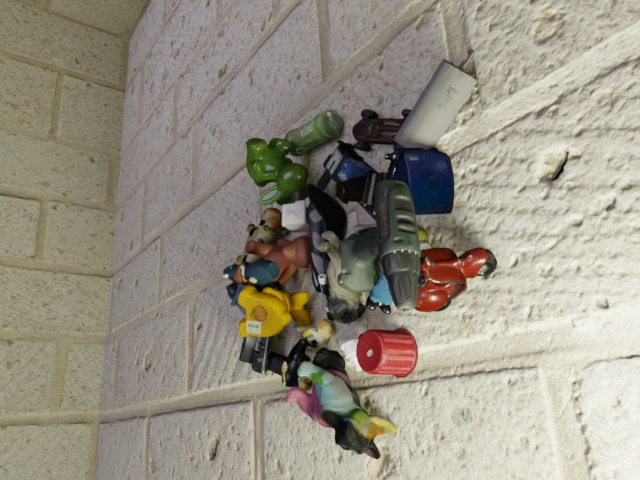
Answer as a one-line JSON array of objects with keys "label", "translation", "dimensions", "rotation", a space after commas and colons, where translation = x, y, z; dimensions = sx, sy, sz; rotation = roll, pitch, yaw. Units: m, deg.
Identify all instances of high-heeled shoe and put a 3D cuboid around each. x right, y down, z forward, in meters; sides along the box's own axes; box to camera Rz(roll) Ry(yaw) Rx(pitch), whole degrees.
[{"label": "high-heeled shoe", "translation": [-0.003, -0.004, 1.242], "dimensions": [0.145, 0.086, 0.249], "rotation": [-56, 43, 34]}]

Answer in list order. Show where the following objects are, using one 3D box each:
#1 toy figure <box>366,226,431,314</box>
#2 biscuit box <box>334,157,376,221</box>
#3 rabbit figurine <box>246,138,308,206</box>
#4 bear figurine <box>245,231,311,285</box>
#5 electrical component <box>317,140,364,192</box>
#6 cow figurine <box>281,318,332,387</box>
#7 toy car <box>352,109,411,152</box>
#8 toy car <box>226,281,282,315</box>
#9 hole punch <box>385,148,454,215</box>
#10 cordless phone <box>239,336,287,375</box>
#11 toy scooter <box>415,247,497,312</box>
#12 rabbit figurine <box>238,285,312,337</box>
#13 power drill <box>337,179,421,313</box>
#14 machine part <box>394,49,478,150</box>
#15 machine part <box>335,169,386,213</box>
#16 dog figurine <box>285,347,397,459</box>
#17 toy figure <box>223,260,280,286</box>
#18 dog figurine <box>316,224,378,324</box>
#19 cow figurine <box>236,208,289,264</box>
[{"label": "toy figure", "translation": [0.142, 0.051, 1.021], "dimensions": [0.089, 0.082, 0.180], "rotation": [53, 126, 45]}, {"label": "biscuit box", "translation": [0.106, -0.105, 1.132], "dimensions": [0.203, 0.059, 0.062], "rotation": [51, 123, 48]}, {"label": "rabbit figurine", "translation": [-0.105, -0.160, 1.313], "dimensions": [0.170, 0.121, 0.159], "rotation": [33, 112, 38]}, {"label": "bear figurine", "translation": [-0.087, 0.042, 1.314], "dimensions": [0.196, 0.132, 0.120], "rotation": [-23, 67, 57]}, {"label": "electrical component", "translation": [0.043, -0.162, 1.250], "dimensions": [0.119, 0.047, 0.075], "rotation": [-61, 38, 25]}, {"label": "cow figurine", "translation": [-0.033, 0.252, 1.202], "dimensions": [0.068, 0.098, 0.167], "rotation": [26, 103, 61]}, {"label": "toy car", "translation": [0.136, -0.230, 1.134], "dimensions": [0.202, 0.053, 0.089], "rotation": [20, 95, 56]}, {"label": "toy car", "translation": [-0.171, 0.155, 1.437], "dimensions": [0.162, 0.109, 0.102], "rotation": [7, 110, 44]}, {"label": "hole punch", "translation": [0.183, -0.103, 0.965], "dimensions": [0.092, 0.142, 0.115], "rotation": [44, 131, 53]}, {"label": "cordless phone", "translation": [-0.108, 0.270, 1.339], "dimensions": [0.184, 0.088, 0.146], "rotation": [9, 88, 45]}, {"label": "toy scooter", "translation": [0.192, 0.063, 0.898], "dimensions": [0.184, 0.135, 0.075], "rotation": [-44, 49, 42]}, {"label": "rabbit figurine", "translation": [-0.101, 0.158, 1.291], "dimensions": [0.162, 0.173, 0.121], "rotation": [-6, 91, 16]}, {"label": "power drill", "translation": [0.098, 0.028, 0.906], "dimensions": [0.207, 0.086, 0.232], "rotation": [126, 148, -64]}, {"label": "machine part", "translation": [0.213, -0.239, 0.994], "dimensions": [0.243, 0.079, 0.079], "rotation": [-58, 40, 22]}, {"label": "machine part", "translation": [0.083, -0.098, 1.079], "dimensions": [0.139, 0.039, 0.084], "rotation": [8, 92, 54]}, {"label": "dog figurine", "translation": [0.051, 0.326, 1.066], "dimensions": [0.219, 0.191, 0.108], "rotation": [34, 109, 17]}, {"label": "toy figure", "translation": [-0.168, 0.079, 1.283], "dimensions": [0.155, 0.064, 0.057], "rotation": [-7, 96, 36]}, {"label": "dog figurine", "translation": [0.087, 0.073, 1.108], "dimensions": [0.172, 0.121, 0.190], "rotation": [-8, 108, 23]}, {"label": "cow figurine", "translation": [-0.156, 0.003, 1.459], "dimensions": [0.127, 0.085, 0.194], "rotation": [42, 113, 58]}]
